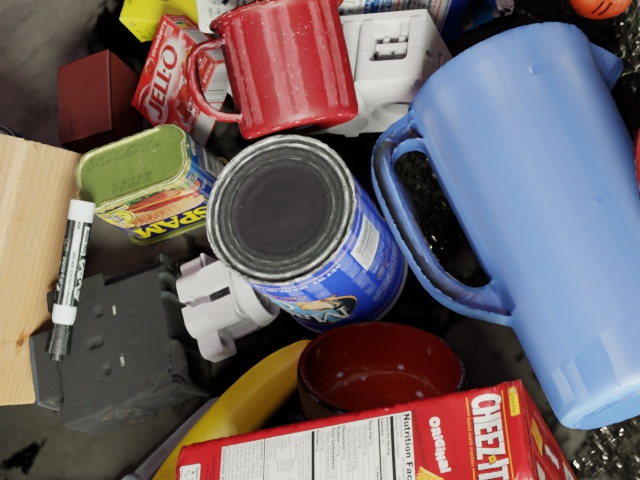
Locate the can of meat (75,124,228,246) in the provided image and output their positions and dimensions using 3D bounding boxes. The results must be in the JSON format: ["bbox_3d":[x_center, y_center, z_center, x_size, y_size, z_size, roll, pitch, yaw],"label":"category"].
[{"bbox_3d":[-0.128,-0.044,0.839,0.102,0.083,0.057,-18,67,15],"label":"can of meat"}]

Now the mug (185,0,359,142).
[{"bbox_3d":[-0.032,-0.111,0.710,0.117,0.093,0.081,-12,90,-22],"label":"mug"}]

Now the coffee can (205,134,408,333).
[{"bbox_3d":[-0.005,0.001,0.738,0.103,0.140,0.103,-6,71,17],"label":"coffee can"}]

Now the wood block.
[{"bbox_3d":[-0.262,0.019,0.844,0.090,0.090,0.206,14,90,25],"label":"wood block"}]

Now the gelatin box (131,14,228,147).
[{"bbox_3d":[-0.112,-0.127,0.868,0.073,0.030,0.089,44,125,26],"label":"gelatin box"}]

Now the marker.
[{"bbox_3d":[-0.186,0.030,0.795,0.020,0.020,0.121,10,90,25],"label":"marker"}]

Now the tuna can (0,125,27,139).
[{"bbox_3d":[-0.287,-0.057,0.936,0.086,0.033,0.086,-7,70,20],"label":"tuna can"}]

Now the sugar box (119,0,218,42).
[{"bbox_3d":[-0.074,-0.211,0.895,0.176,0.048,0.093,6,75,25],"label":"sugar box"}]

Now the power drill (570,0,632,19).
[{"bbox_3d":[0.142,-0.259,0.768,0.187,0.057,0.184,9,67,-12],"label":"power drill"}]

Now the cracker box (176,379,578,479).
[{"bbox_3d":[0.042,0.163,0.649,0.214,0.164,0.072,-14,53,18],"label":"cracker box"}]

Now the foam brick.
[{"bbox_3d":[-0.186,-0.110,0.903,0.053,0.051,0.078,-14,68,19],"label":"foam brick"}]

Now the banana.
[{"bbox_3d":[-0.071,0.147,0.764,0.197,0.037,0.070,-50,19,-6],"label":"banana"}]

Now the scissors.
[{"bbox_3d":[-0.161,0.185,0.812,0.096,0.016,0.201,29,84,28],"label":"scissors"}]

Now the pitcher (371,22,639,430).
[{"bbox_3d":[0.148,-0.004,0.688,0.149,0.144,0.243,-38,62,37],"label":"pitcher"}]

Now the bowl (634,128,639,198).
[{"bbox_3d":[0.247,-0.018,0.617,0.162,0.055,0.162,5,63,-9],"label":"bowl"}]
